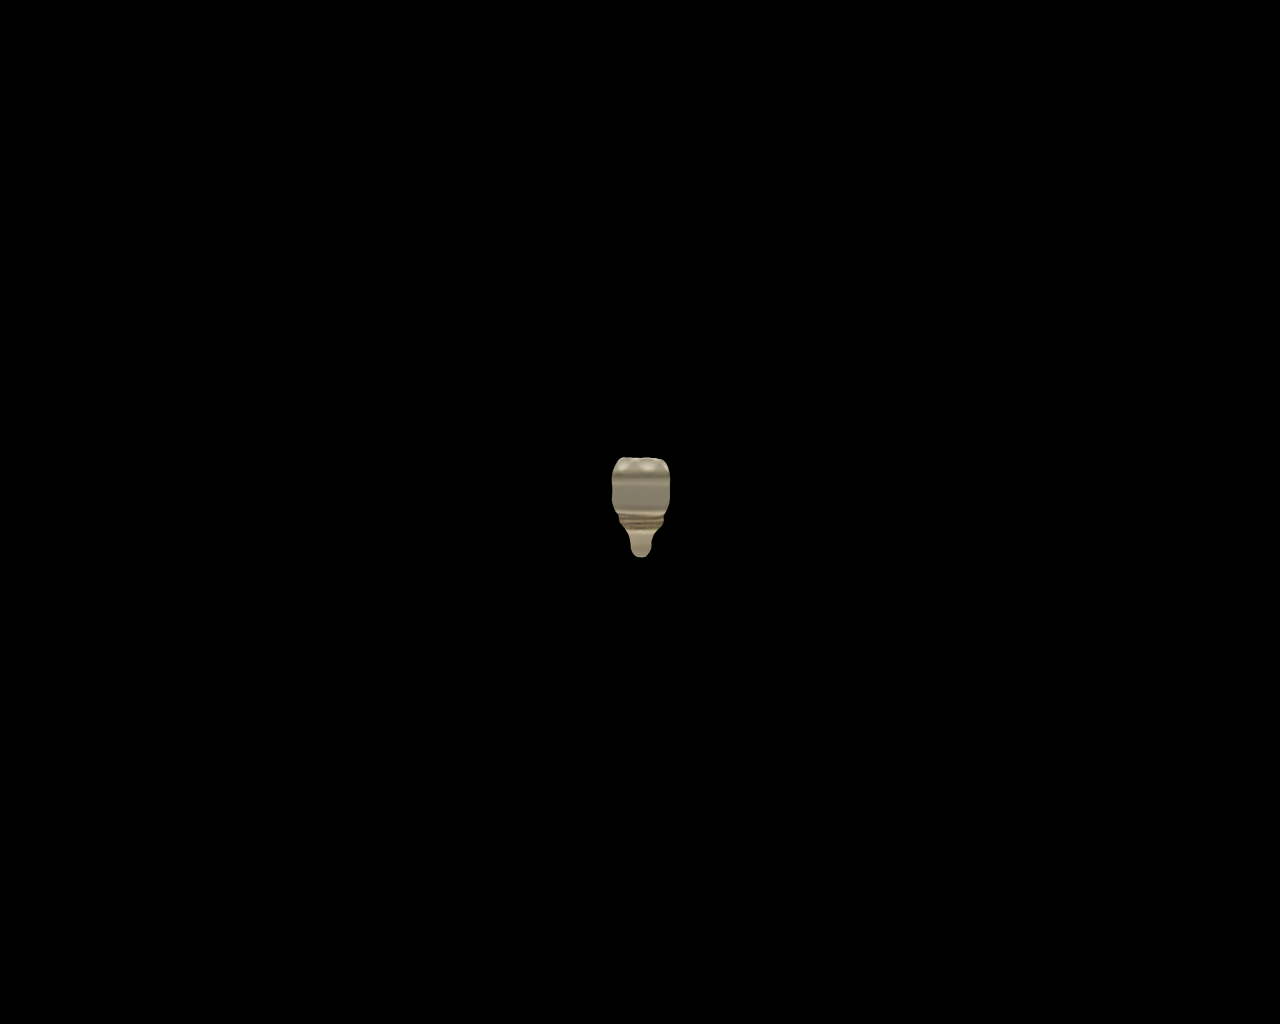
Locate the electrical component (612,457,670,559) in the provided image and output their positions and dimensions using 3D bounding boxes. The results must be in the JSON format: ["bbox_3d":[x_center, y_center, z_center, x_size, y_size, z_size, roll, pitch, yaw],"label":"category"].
[{"bbox_3d":[0.001,-0.003,0.650,0.035,0.061,0.035,0,2,0],"label":"electrical component"}]
